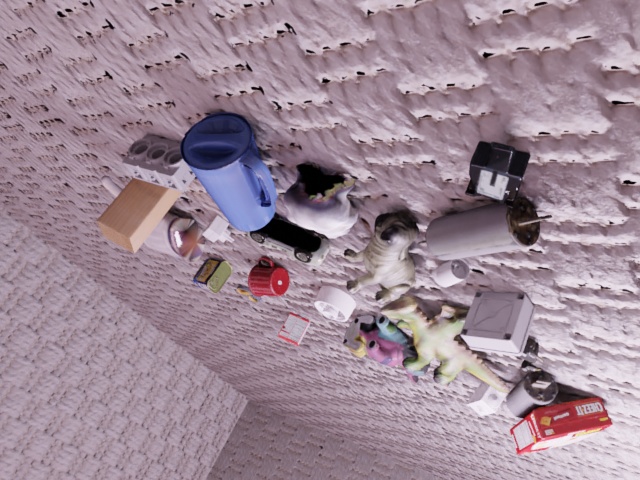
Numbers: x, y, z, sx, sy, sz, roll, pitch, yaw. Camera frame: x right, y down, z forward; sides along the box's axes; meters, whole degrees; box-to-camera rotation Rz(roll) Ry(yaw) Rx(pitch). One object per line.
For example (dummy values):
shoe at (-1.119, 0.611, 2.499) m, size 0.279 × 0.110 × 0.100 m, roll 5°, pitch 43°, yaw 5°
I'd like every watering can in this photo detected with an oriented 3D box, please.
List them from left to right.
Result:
watering can at (-0.458, -0.045, 1.452) m, size 0.225 × 0.106 × 0.340 m, roll 12°, pitch 148°, yaw 30°

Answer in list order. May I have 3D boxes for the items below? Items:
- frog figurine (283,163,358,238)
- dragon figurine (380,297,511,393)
frog figurine at (0.003, -0.049, 0.966) m, size 0.137 × 0.126 × 0.155 m, roll 3°, pitch 136°, yaw 8°
dragon figurine at (0.317, 0.235, 1.180) m, size 0.410 × 0.125 × 0.238 m, roll 23°, pitch 145°, yaw -6°
